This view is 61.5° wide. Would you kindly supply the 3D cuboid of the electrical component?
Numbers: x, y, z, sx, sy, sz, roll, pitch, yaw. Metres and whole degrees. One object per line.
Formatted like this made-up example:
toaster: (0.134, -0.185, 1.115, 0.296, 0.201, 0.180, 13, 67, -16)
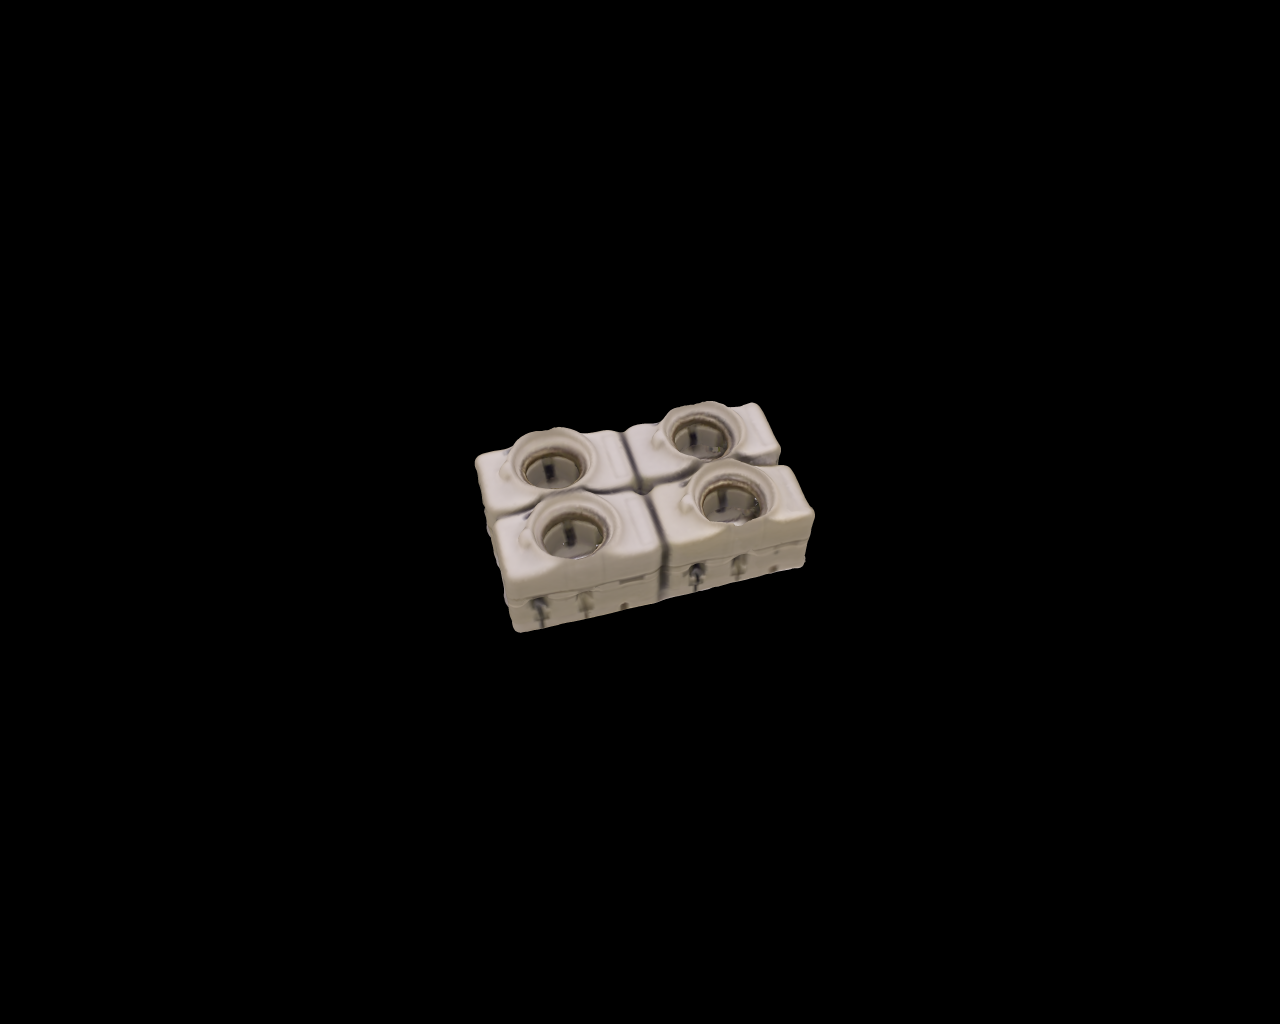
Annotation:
electrical component: (0.001, -0.003, 0.650, 0.186, 0.105, 0.060, -12, -39, -10)
